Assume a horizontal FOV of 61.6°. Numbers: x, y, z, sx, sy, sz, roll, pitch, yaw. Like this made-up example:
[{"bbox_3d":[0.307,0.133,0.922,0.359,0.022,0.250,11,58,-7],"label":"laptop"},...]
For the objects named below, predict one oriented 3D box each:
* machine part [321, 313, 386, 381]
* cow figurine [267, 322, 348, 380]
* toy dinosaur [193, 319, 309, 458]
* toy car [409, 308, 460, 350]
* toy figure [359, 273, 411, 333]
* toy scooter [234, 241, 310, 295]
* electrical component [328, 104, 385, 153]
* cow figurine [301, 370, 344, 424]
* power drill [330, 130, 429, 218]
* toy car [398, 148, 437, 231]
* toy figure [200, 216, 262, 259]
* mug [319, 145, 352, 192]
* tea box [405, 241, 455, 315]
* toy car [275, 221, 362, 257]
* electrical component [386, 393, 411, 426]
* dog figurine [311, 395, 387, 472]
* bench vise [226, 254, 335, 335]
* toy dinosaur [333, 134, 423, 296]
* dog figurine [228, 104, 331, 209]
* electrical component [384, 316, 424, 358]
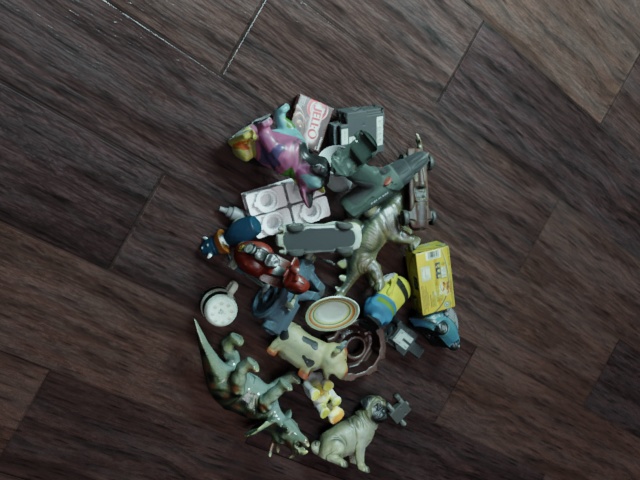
[{"bbox_3d":[0.087,0.274,1.394,0.179,0.056,0.179,-3,100,-20],"label":"machine part"},{"bbox_3d":[-0.018,0.270,1.301,0.195,0.085,0.127,33,93,9],"label":"cow figurine"},{"bbox_3d":[-0.185,0.356,1.281,0.404,0.131,0.192,39,97,-12],"label":"toy dinosaur"},{"bbox_3d":[0.325,0.223,1.449,0.161,0.109,0.103,42,66,-30],"label":"toy car"},{"bbox_3d":[0.165,0.160,1.360,0.089,0.082,0.180,54,47,-20],"label":"toy figure"},{"bbox_3d":[-0.098,0.055,1.143,0.184,0.135,0.075,30,73,-5],"label":"toy scooter"},{"bbox_3d":[0.087,-0.258,1.282,0.134,0.058,0.114,-12,116,-23],"label":"electrical component"},{"bbox_3d":[0.003,0.399,1.376,0.068,0.098,0.167,-35,128,-17],"label":"cow figurine"},{"bbox_3d":[0.123,-0.159,1.190,0.232,0.086,0.207,-39,153,9],"label":"power drill"},{"bbox_3d":[0.236,-0.123,1.296,0.089,0.053,0.202,0,87,-16],"label":"toy car"},{"bbox_3d":[-0.204,-0.002,1.218,0.154,0.064,0.057,-27,126,22],"label":"toy figure"},{"bbox_3d":[0.054,-0.161,1.260,0.110,0.107,0.081,-7,63,6],"label":"mug"},{"bbox_3d":[0.284,0.097,1.385,0.098,0.068,0.169,-12,106,-14],"label":"tea box"},{"bbox_3d":[-0.003,-0.004,1.242,0.202,0.056,0.073,-3,102,-12],"label":"toy car"},{"bbox_3d":[0.222,0.474,1.498,0.063,0.021,0.094,-41,110,-9],"label":"electrical component"},{"bbox_3d":[0.079,0.490,1.419,0.172,0.121,0.190,22,78,-25],"label":"dog figurine"},{"bbox_3d":[-0.106,0.095,1.260,0.240,0.129,0.223,38,83,-26],"label":"bench vise"},{"bbox_3d":[0.153,-0.040,1.338,0.198,0.105,0.471,38,81,-18],"label":"toy dinosaur"},{"bbox_3d":[-0.078,-0.170,1.186,0.219,0.192,0.108,58,39,-16],"label":"dog figurine"},{"bbox_3d":[0.226,0.268,1.448,0.119,0.048,0.075,36,87,-22],"label":"electrical component"}]
